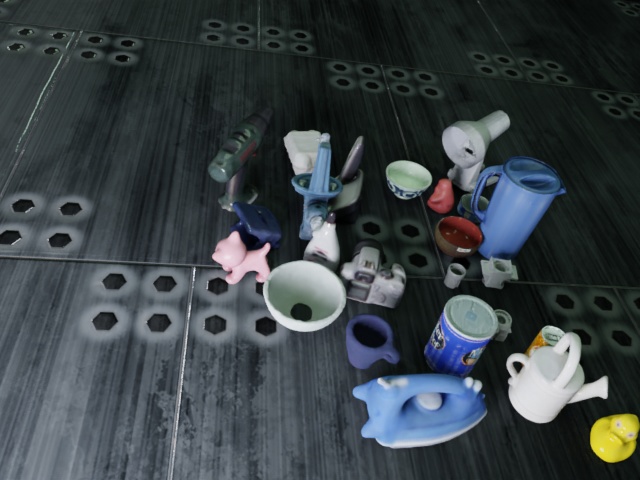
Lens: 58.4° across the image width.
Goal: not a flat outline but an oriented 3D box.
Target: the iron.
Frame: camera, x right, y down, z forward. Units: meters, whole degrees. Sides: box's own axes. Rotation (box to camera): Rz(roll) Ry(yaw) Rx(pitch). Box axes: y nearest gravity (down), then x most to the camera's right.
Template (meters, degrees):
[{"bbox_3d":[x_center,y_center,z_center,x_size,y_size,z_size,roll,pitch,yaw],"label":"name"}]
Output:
[{"bbox_3d":[0.196,0.276,1.005,0.259,0.141,0.118,0,45,-13],"label":"iron"}]

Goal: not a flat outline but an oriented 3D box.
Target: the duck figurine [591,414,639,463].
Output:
[{"bbox_3d":[0.555,0.351,1.054,0.105,0.086,0.077,-28,57,-34],"label":"duck figurine"}]

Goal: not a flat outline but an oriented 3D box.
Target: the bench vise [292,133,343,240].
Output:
[{"bbox_3d":[0.009,-0.117,1.303,0.122,0.220,0.207,-7,47,-19],"label":"bench vise"}]

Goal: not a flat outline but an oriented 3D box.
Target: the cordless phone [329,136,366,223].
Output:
[{"bbox_3d":[0.067,-0.148,1.373,0.094,0.185,0.147,11,44,-2],"label":"cordless phone"}]

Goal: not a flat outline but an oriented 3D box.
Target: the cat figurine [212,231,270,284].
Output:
[{"bbox_3d":[-0.163,0.031,1.187,0.128,0.118,0.067,-6,47,-18],"label":"cat figurine"}]

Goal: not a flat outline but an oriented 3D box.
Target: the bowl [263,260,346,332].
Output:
[{"bbox_3d":[-0.034,0.125,1.153,0.167,0.075,0.167,7,44,-6],"label":"bowl"}]

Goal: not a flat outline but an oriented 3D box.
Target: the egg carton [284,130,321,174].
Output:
[{"bbox_3d":[-0.034,-0.232,1.518,0.107,0.069,0.150,-5,47,-18],"label":"egg carton"}]

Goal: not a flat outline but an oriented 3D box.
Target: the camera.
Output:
[{"bbox_3d":[0.117,0.058,1.237,0.143,0.101,0.137,14,44,2],"label":"camera"}]

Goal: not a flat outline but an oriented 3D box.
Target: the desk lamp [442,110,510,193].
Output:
[{"bbox_3d":[0.412,-0.237,1.525,0.204,0.213,0.117,-24,55,-32],"label":"desk lamp"}]

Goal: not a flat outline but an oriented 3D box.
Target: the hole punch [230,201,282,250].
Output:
[{"bbox_3d":[-0.141,-0.036,1.279,0.101,0.091,0.108,-15,50,-26],"label":"hole punch"}]

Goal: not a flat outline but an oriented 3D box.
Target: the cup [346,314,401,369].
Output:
[{"bbox_3d":[0.098,0.209,1.084,0.117,0.095,0.092,36,49,23],"label":"cup"}]

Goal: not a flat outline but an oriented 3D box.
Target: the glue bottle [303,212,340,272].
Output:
[{"bbox_3d":[0.011,0.004,1.215,0.078,0.173,0.037,21,45,9],"label":"glue bottle"}]

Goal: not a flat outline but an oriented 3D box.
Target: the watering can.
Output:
[{"bbox_3d":[0.439,0.246,1.054,0.173,0.194,0.101,5,44,-7],"label":"watering can"}]

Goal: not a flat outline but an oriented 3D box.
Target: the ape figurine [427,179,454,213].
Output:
[{"bbox_3d":[0.314,-0.120,1.470,0.078,0.092,0.076,-20,53,-30],"label":"ape figurine"}]

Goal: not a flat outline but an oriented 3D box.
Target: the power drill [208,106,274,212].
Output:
[{"bbox_3d":[-0.180,-0.179,1.330,0.075,0.208,0.230,23,45,11],"label":"power drill"}]
